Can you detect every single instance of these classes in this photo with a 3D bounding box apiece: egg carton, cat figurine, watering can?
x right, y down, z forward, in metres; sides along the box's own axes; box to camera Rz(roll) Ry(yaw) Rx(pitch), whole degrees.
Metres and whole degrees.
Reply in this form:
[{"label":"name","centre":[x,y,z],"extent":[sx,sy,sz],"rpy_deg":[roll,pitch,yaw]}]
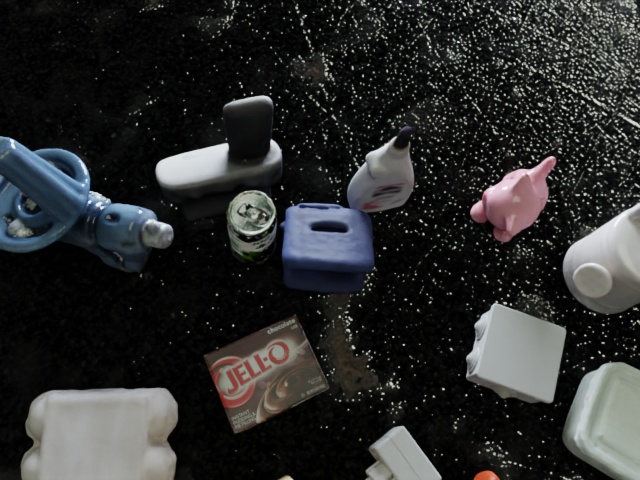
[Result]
[{"label":"egg carton","centre":[-0.220,0.205,0.578],"extent":[0.150,0.069,0.107],"rpy_deg":[-1,70,-6]},{"label":"cat figurine","centre":[0.240,-0.052,0.690],"extent":[0.067,0.118,0.128],"rpy_deg":[44,72,11]},{"label":"watering can","centre":[0.357,0.018,0.635],"extent":[0.101,0.194,0.173],"rpy_deg":[40,72,10]}]

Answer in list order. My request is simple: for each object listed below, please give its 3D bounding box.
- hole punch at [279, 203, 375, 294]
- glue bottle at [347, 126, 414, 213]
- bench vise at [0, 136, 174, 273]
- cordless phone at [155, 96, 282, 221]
[{"label":"hole punch","centre":[0.006,0.002,0.662],"extent":[0.108,0.091,0.101],"rpy_deg":[3,70,-4]},{"label":"glue bottle","centre":[0.079,-0.081,0.655],"extent":[0.078,0.173,0.037],"rpy_deg":[-14,72,-10]},{"label":"bench vise","centre":[-0.259,-0.050,0.587],"extent":[0.207,0.220,0.121],"rpy_deg":[-1,70,-6]},{"label":"cordless phone","centre":[-0.115,-0.102,0.638],"extent":[0.148,0.185,0.094],"rpy_deg":[-17,72,-11]}]
